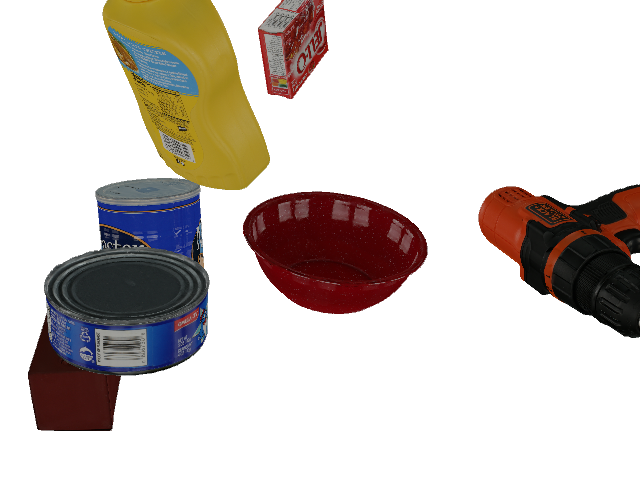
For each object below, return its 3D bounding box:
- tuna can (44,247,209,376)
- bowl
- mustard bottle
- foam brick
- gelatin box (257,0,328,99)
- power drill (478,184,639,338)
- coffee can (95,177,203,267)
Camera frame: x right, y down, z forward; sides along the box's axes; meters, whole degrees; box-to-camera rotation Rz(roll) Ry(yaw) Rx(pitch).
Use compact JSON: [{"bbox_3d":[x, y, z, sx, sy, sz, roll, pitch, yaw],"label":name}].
[{"bbox_3d":[-0.102,0.036,0.567,0.086,0.034,0.086,2,25,-1],"label":"tuna can"},{"bbox_3d":[0.011,0.017,0.939,0.162,0.055,0.162,6,30,-3],"label":"bowl"},{"bbox_3d":[-0.096,-0.121,0.712,0.096,0.058,0.191,28,-28,32],"label":"mustard bottle"},{"bbox_3d":[-0.169,0.089,0.746,0.053,0.051,0.078,-1,31,-3],"label":"foam brick"},{"bbox_3d":[-0.023,-0.189,1.007,0.030,0.073,0.089,14,46,21],"label":"gelatin box"},{"bbox_3d":[0.228,-0.003,0.737,0.187,0.057,0.185,-12,29,-20],"label":"power drill"},{"bbox_3d":[-0.167,0.016,1.066,0.103,0.140,0.103,-2,14,0],"label":"coffee can"}]
